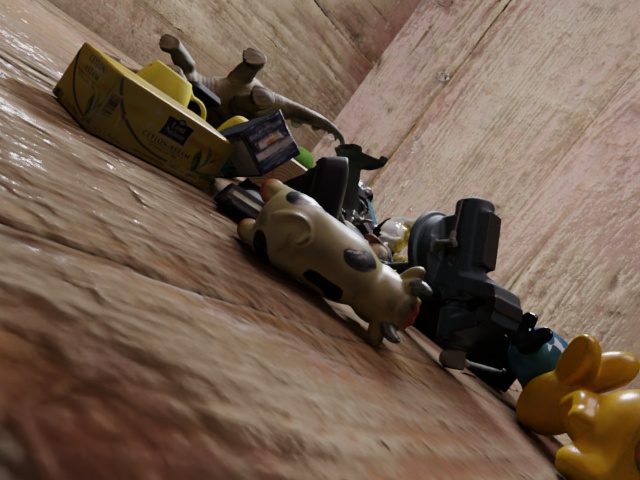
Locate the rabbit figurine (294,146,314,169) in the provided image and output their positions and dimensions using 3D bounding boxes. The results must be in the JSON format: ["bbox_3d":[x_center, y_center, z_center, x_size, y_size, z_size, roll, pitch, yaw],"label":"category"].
[{"bbox_3d":[-0.109,-0.155,1.183,0.170,0.121,0.159,17,15,-8],"label":"rabbit figurine"}]

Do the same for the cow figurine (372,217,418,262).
[{"bbox_3d":[0.115,0.012,0.988,0.098,0.068,0.167,16,37,36],"label":"cow figurine"}]

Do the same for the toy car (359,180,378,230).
[{"bbox_3d":[0.064,-0.045,1.171,0.161,0.109,0.103,70,-24,10],"label":"toy car"}]

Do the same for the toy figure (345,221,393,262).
[{"bbox_3d":[0.058,0.016,0.827,0.154,0.064,0.058,20,22,-29],"label":"toy figure"}]

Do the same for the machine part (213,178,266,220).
[{"bbox_3d":[-0.087,-0.044,0.651,0.084,0.039,0.139,27,10,-15],"label":"machine part"}]

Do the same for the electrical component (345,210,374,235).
[{"bbox_3d":[0.061,-0.003,0.893,0.045,0.078,0.102,-86,154,-61],"label":"electrical component"}]

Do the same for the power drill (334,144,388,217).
[{"bbox_3d":[0.074,-0.075,1.082,0.232,0.207,0.086,21,-11,-23],"label":"power drill"}]

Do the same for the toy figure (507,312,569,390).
[{"bbox_3d":[0.299,0.179,0.710,0.180,0.089,0.082,51,33,-25],"label":"toy figure"}]

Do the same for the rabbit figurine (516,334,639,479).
[{"bbox_3d":[0.287,0.187,0.589,0.122,0.162,0.173,22,-7,-19],"label":"rabbit figurine"}]

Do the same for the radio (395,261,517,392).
[{"bbox_3d":[0.208,0.126,0.837,0.230,0.073,0.131,38,6,13],"label":"radio"}]

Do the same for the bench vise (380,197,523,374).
[{"bbox_3d":[0.147,0.057,0.713,0.129,0.223,0.241,10,-10,-41],"label":"bench vise"}]

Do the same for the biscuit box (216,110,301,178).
[{"bbox_3d":[-0.102,-0.121,0.712,0.203,0.063,0.059,12,-47,62],"label":"biscuit box"}]

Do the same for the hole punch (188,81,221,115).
[{"bbox_3d":[-0.226,-0.189,0.831,0.116,0.092,0.142,5,2,11],"label":"hole punch"}]

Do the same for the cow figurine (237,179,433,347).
[{"bbox_3d":[0.023,0.025,0.515,0.194,0.085,0.127,37,-1,-23],"label":"cow figurine"}]

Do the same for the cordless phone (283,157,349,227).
[{"bbox_3d":[0.022,-0.002,0.646,0.184,0.089,0.146,63,-7,-5],"label":"cordless phone"}]

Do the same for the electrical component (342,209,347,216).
[{"bbox_3d":[0.018,-0.027,0.955,0.119,0.075,0.048,27,12,-46],"label":"electrical component"}]

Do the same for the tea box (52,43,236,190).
[{"bbox_3d":[-0.187,-0.130,0.590,0.098,0.068,0.169,41,8,32],"label":"tea box"}]

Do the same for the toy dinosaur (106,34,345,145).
[{"bbox_3d":[-0.149,-0.249,0.968,0.471,0.105,0.198,12,-19,-18],"label":"toy dinosaur"}]
